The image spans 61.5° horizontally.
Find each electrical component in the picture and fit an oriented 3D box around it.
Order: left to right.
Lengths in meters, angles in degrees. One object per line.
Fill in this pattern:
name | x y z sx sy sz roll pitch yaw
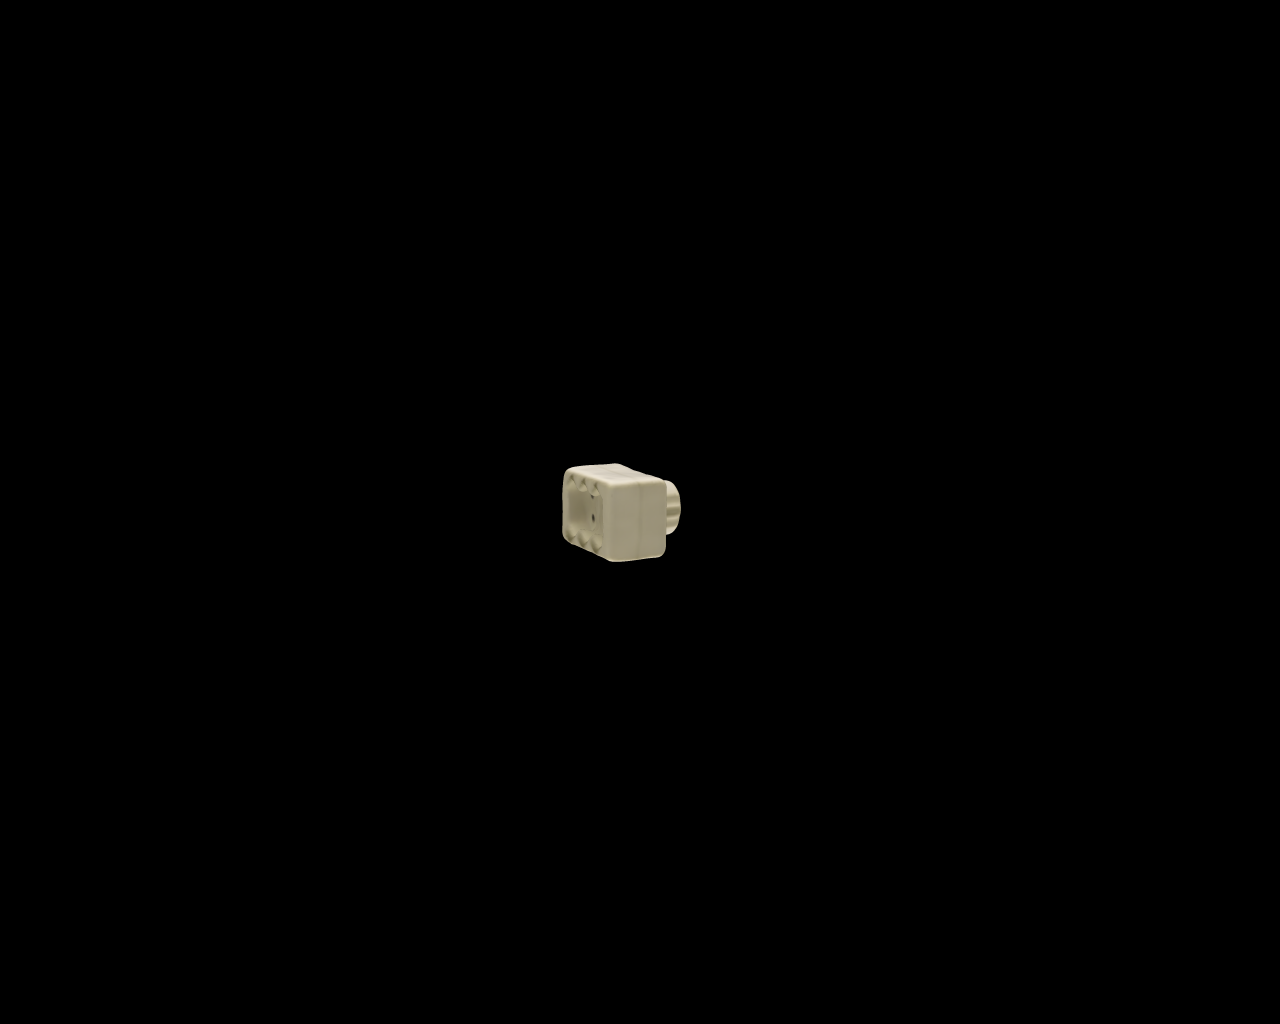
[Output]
electrical component | 0.001 -0.003 0.650 0.077 0.047 0.066 -6 13 -27
